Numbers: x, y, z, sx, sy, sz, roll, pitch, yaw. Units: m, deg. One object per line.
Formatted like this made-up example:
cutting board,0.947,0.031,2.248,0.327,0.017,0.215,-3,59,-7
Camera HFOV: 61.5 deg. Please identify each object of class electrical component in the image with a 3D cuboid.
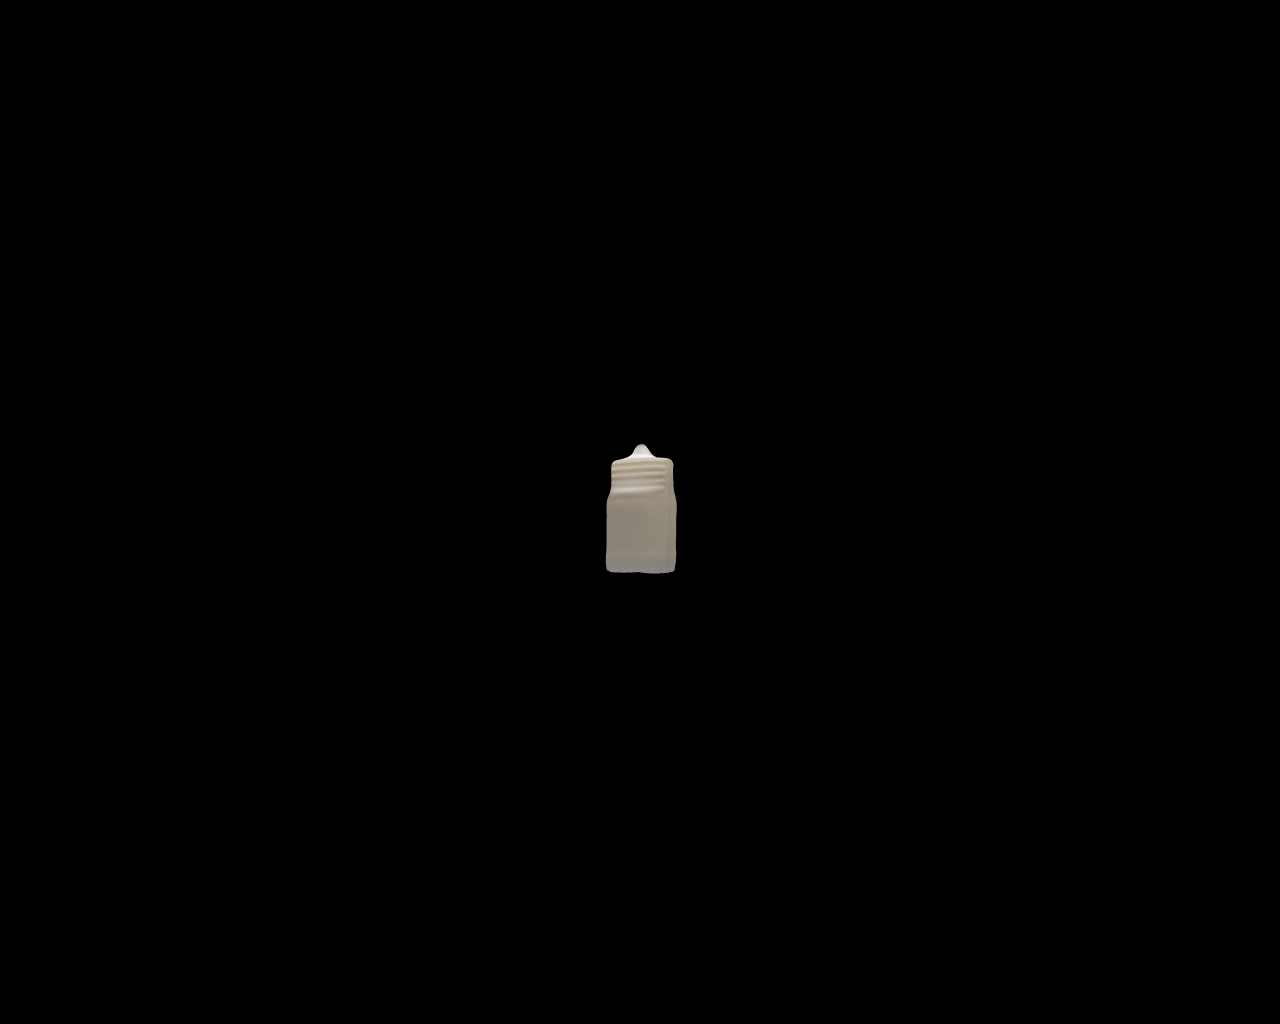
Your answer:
electrical component,0.001,-0.003,0.650,0.043,0.081,0.043,0,-2,0
